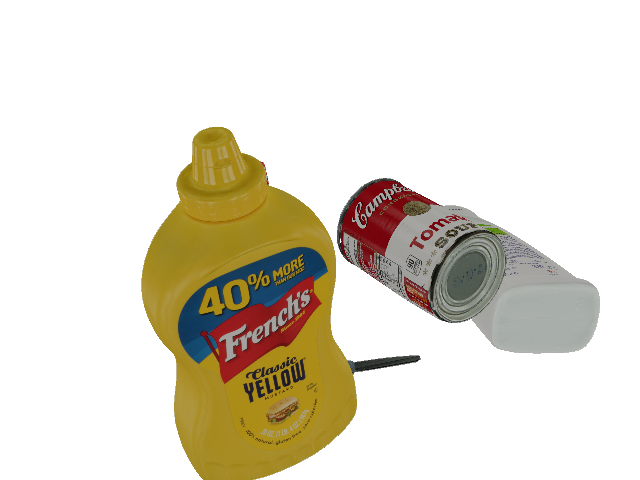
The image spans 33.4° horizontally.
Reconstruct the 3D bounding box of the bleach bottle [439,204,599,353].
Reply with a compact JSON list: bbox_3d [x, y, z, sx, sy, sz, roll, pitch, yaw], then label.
[{"bbox_3d":[0.160,0.021,1.008,0.102,0.068,0.251,1,21,-15],"label":"bleach bottle"}]

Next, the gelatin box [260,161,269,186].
[{"bbox_3d":[-0.060,-0.011,0.895,0.030,0.073,0.089,0,-41,8],"label":"gelatin box"}]

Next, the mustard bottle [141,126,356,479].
[{"bbox_3d":[-0.037,0.030,0.527,0.096,0.191,0.058,-21,37,-17],"label":"mustard bottle"}]

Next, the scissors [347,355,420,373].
[{"bbox_3d":[0.024,0.155,1.205,0.201,0.016,0.096,1,24,-8],"label":"scissors"}]

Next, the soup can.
[{"bbox_3d":[0.068,0.006,0.730,0.068,0.068,0.102,0,22,-39],"label":"soup can"}]
